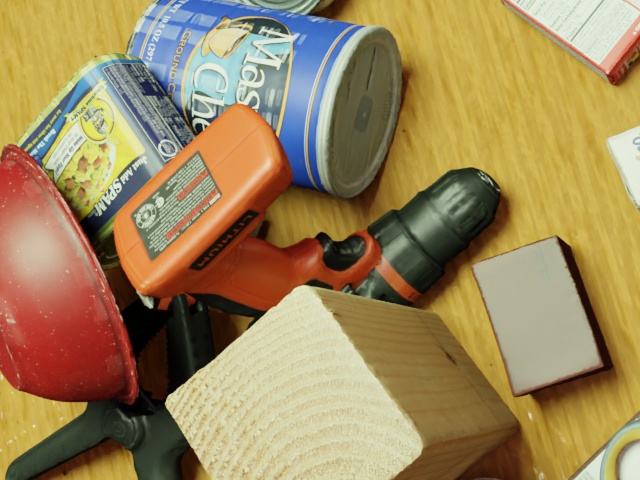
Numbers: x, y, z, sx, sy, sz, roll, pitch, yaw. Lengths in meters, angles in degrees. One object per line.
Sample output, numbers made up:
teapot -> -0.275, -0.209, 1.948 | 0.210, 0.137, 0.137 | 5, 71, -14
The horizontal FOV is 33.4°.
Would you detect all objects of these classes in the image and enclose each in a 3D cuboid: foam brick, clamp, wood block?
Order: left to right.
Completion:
clamp -> -0.109, 0.123, 0.669 | 0.165, 0.036, 0.210 | 35, 113, 19
wood block -> 0.024, 0.091, 0.546 | 0.090, 0.205, 0.091 | -41, 70, 12
foam brick -> 0.124, 0.043, 0.596 | 0.053, 0.051, 0.078 | -20, 75, 17

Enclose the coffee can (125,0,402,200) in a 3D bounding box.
coffee can -> -0.034, -0.090, 0.649 | 0.140, 0.102, 0.103 | 16, 89, 23

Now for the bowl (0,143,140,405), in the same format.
bowl -> -0.163, 0.031, 0.593 | 0.055, 0.162, 0.162 | -26, 69, -24

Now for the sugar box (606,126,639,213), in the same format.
sugar box -> 0.240, -0.061, 0.539 | 0.176, 0.093, 0.048 | -27, 74, 18

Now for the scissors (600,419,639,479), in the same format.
scissors -> 0.155, 0.178, 0.546 | 0.096, 0.016, 0.202 | 38, 102, 23

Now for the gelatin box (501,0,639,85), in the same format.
gelatin box -> 0.158, -0.146, 0.618 | 0.089, 0.030, 0.073 | 42, 100, 22

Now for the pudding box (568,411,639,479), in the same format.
pudding box -> 0.195, 0.129, 0.563 | 0.090, 0.039, 0.113 | 46, 103, 19

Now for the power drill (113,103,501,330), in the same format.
power drill -> -0.004, 0.001, 0.583 | 0.184, 0.187, 0.057 | -43, 50, 12

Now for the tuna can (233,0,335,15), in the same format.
tuna can -> -0.022, -0.183, 0.677 | 0.086, 0.033, 0.086 | 11, 114, 27

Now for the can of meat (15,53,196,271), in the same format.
can of meat -> -0.119, -0.044, 0.609 | 0.102, 0.057, 0.084 | -41, 77, 26
